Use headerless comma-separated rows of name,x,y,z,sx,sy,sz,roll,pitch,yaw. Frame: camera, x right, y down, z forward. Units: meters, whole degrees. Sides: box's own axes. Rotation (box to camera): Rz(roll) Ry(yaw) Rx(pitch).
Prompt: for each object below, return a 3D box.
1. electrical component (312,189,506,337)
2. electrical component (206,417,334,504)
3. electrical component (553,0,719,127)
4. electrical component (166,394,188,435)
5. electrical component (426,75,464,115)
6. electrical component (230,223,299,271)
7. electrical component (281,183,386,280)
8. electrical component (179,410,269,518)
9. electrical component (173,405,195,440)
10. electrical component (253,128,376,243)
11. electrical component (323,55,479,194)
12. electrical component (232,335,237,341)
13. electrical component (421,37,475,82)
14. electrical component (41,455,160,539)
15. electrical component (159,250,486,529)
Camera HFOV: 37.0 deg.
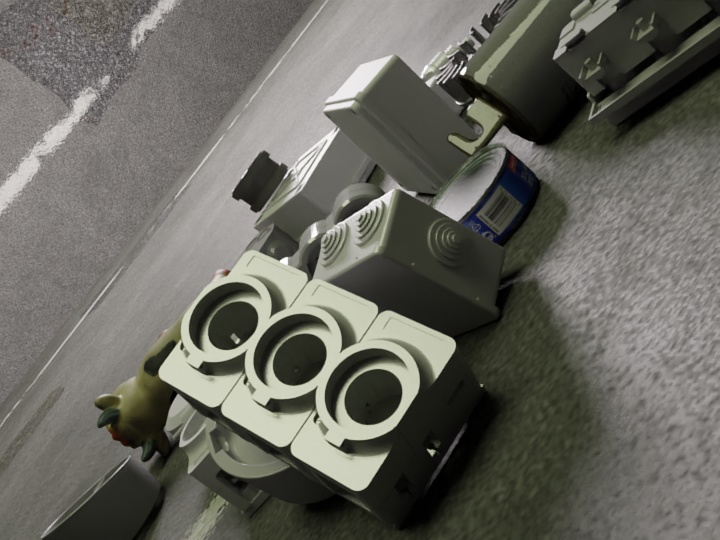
electrical component,0.028,0.001,0.647,0.100,0.100,0.048,-29,39,53
electrical component,-0.033,0.090,0.656,0.108,0.060,0.108,-22,45,24
electrical component,0.178,-0.149,0.634,0.121,0.063,0.078,-36,21,42
electrical component,-0.120,0.112,0.895,0.080,0.051,0.080,-46,16,17
electrical component,0.046,-0.149,0.982,0.047,0.077,0.065,-26,29,57
electrical component,-0.091,-0.003,1.080,0.080,0.051,0.080,-46,16,17
electrical component,-0.027,-0.019,0.931,0.138,0.052,0.073,-47,16,13
electrical component,-0.055,0.083,0.755,0.150,0.062,0.089,-48,15,9
electrical component,-0.112,0.108,0.830,0.079,0.077,0.044,-48,15,11
electrical component,-0.046,-0.083,1.127,0.109,0.056,0.108,-31,25,51
electrical component,0.035,-0.117,0.882,0.056,0.109,0.109,-50,15,-5
electrical component,-0.103,0.047,0.903,0.081,0.043,0.043,-1,47,39
electrical component,0.090,-0.205,1.067,0.061,0.035,0.035,-49,15,-4
electrical component,-0.223,0.208,0.939,0.099,0.064,0.099,-46,16,17
electrical component,-0.024,0.058,0.578,0.150,0.061,0.089,23,70,34
